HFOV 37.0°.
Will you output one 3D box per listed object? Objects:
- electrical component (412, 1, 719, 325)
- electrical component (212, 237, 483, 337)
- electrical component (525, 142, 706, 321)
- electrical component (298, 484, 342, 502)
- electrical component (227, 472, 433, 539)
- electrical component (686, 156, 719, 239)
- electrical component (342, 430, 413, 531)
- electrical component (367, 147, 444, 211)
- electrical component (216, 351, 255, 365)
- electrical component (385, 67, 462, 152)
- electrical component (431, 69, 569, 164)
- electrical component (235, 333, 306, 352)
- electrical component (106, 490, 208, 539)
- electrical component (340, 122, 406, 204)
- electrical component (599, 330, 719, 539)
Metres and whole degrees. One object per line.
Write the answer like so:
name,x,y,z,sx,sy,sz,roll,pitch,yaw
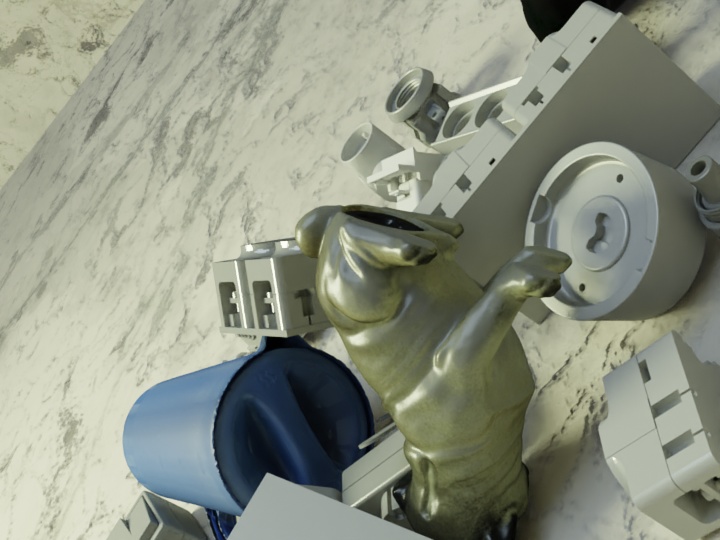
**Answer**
electrical component,0.133,-0.071,0.720,0.186,0.105,0.060,-51,27,11
electrical component,0.000,0.000,0.777,0.105,0.186,0.060,-3,97,59
electrical component,0.160,-0.020,0.657,0.108,0.060,0.108,-19,67,53
electrical component,-0.040,0.203,0.734,0.059,0.054,0.095,-112,36,-59
electrical component,-0.006,0.193,0.625,0.150,0.061,0.089,15,59,29
electrical component,0.209,-0.041,0.605,0.043,0.062,0.043,-40,31,30
electrical component,0.032,0.151,0.705,0.083,0.047,0.075,-41,30,28
electrical component,0.051,-0.064,0.889,0.042,0.081,0.063,-20,73,51
electrical component,-0.101,0.095,1.001,0.062,0.048,0.048,-32,35,29
electrical component,0.060,-0.149,0.987,0.058,0.057,0.078,-55,26,2
electrical component,0.121,-0.109,0.831,0.121,0.063,0.078,-10,52,56
electrical component,-0.074,0.026,1.006,0.100,0.048,0.099,-13,36,54
electrical component,-0.177,0.243,0.940,0.061,0.061,0.096,-58,26,-3
electrical component,0.028,-0.084,0.946,0.044,0.077,0.079,-48,27,15
electrical component,0.162,0.087,0.554,0.056,0.050,0.089,-40,30,29
